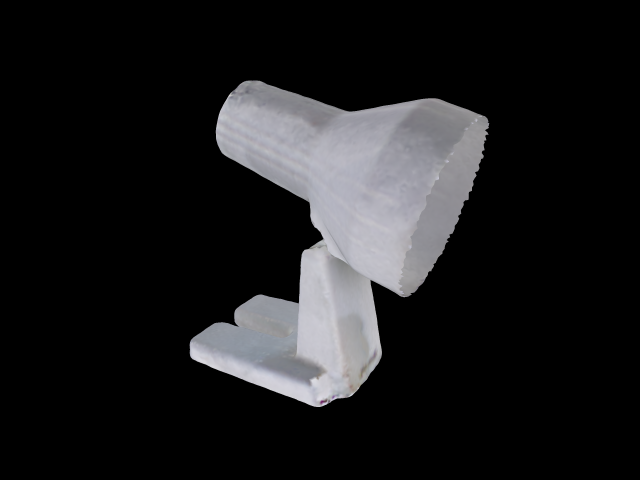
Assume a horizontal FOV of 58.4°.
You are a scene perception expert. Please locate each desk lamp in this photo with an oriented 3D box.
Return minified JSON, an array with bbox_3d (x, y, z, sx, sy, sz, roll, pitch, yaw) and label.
[{"bbox_3d":[0.004,0.001,0.400,0.202,0.214,0.118,11,23,27],"label":"desk lamp"}]
